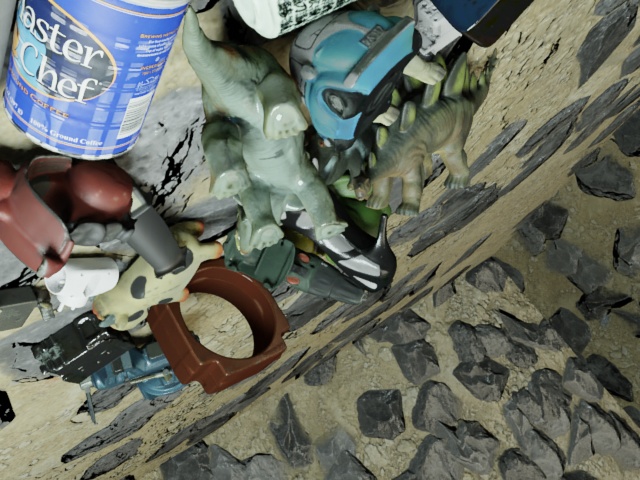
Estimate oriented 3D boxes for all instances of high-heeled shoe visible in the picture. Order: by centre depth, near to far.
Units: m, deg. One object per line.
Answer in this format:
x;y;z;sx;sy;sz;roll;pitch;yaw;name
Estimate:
-0.002;-0.002;0.815;0.086;0.249;0.145;-65;167;-52;high-heeled shoe

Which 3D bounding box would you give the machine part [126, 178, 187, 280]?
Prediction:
-0.216;-0.010;0.649;0.084;0.039;0.138;-41;130;-6;machine part

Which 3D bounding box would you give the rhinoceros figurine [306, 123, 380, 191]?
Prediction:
0.031;-0.131;0.777;0.190;0.073;0.112;-35;147;-24;rhinoceros figurine

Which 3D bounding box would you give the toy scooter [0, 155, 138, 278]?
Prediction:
-0.236;-0.025;0.491;0.075;0.135;0.184;-47;160;24;toy scooter

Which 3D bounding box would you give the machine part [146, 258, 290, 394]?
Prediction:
-0.168;0.138;0.898;0.201;0.201;0.087;-14;154;-49;machine part

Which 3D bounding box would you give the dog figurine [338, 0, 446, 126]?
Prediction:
0.034;-0.224;0.582;0.172;0.121;0.190;-42;147;6;dog figurine

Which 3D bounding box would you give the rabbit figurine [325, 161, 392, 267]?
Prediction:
0.026;-0.052;0.869;0.170;0.121;0.159;35;116;-26;rabbit figurine

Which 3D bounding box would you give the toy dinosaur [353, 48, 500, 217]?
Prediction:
0.171;-0.172;0.789;0.471;0.105;0.198;-38;133;-46;toy dinosaur

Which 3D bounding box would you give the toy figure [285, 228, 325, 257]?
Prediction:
0.016;-0.026;1.017;0.180;0.089;0.082;-33;177;-22;toy figure

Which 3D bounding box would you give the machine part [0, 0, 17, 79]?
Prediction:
-0.241;-0.121;0.337;0.079;0.079;0.243;-14;151;-49;machine part

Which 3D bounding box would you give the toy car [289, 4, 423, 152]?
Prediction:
0.022;-0.164;0.522;0.109;0.103;0.161;-46;175;-14;toy car

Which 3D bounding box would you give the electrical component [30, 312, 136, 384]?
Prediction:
-0.366;0.171;0.856;0.115;0.058;0.134;-32;161;-6;electrical component

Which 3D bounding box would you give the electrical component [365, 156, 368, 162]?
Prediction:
0.098;-0.153;0.898;0.119;0.048;0.074;-2;147;-18;electrical component

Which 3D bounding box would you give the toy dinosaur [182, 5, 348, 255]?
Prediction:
-0.066;-0.114;0.556;0.131;0.192;0.404;-21;148;-7;toy dinosaur

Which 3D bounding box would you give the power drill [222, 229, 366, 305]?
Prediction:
-0.045;0.038;0.838;0.086;0.232;0.207;-67;163;4;power drill

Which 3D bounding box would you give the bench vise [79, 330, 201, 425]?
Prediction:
-0.332;0.258;1.029;0.224;0.129;0.240;-29;153;-23;bench vise

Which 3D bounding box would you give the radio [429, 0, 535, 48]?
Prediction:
0.197;-0.326;0.536;0.229;0.131;0.073;-46;159;26;radio

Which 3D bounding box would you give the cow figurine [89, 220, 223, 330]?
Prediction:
-0.242;0.057;0.757;0.195;0.085;0.127;-47;157;21;cow figurine

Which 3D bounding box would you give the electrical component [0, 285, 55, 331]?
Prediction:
-0.379;0.089;0.652;0.078;0.045;0.102;-46;159;22;electrical component
